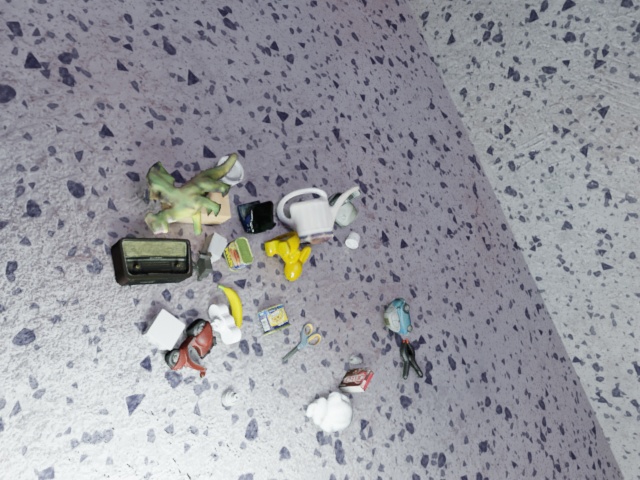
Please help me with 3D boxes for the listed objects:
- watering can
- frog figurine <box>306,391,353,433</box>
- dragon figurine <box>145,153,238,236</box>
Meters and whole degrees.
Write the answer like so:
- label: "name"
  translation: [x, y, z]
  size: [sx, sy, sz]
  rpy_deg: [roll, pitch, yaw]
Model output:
- label: "watering can"
  translation: [0.006, -0.102, 2.034]
  size: [0.348, 0.103, 0.225]
  rpy_deg: [-9, 85, -12]
- label: "frog figurine"
  translation: [0.036, 0.591, 1.787]
  size: [0.157, 0.123, 0.139]
  rpy_deg: [40, 67, -37]
- label: "dragon figurine"
  translation: [-0.421, -0.171, 1.622]
  size: [0.241, 0.120, 0.420]
  rpy_deg: [29, 52, -21]
